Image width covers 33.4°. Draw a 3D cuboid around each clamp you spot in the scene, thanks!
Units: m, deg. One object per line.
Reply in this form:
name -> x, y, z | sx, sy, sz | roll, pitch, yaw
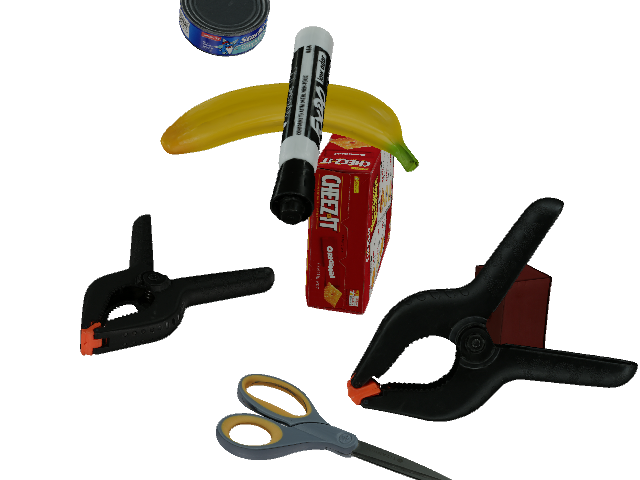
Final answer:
clamp -> -0.166, 0.043, 1.024 | 0.165, 0.036, 0.209 | 26, 36, 25
clamp -> 0.101, 0.066, 0.642 | 0.171, 0.120, 0.039 | -33, -7, 4

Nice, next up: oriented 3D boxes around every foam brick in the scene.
foam brick -> 0.175, 0.064, 0.985 | 0.051, 0.078, 0.053 | -6, 18, -24

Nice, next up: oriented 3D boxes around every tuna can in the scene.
tuna can -> -0.093, -0.218, 1.021 | 0.086, 0.086, 0.034 | 0, -32, -11

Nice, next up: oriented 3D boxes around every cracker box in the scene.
cracker box -> 0.036, -0.037, 1.203 | 0.072, 0.164, 0.213 | 6, 23, 9

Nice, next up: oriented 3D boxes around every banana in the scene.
banana -> -0.022, -0.092, 0.821 | 0.197, 0.069, 0.037 | 2, -41, -7

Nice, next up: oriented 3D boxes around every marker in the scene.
marker -> -0.008, -0.054, 0.483 | 0.020, 0.121, 0.020 | 3, -42, 3

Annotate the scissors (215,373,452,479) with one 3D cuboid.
scissors -> 0.002, 0.168, 0.844 | 0.202, 0.016, 0.096 | 29, 42, 30
